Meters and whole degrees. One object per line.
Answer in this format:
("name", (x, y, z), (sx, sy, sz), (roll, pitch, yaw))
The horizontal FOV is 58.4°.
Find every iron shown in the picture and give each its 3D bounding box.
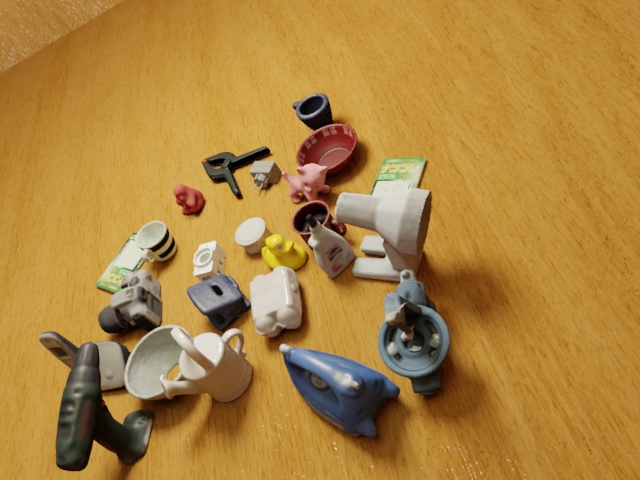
("iron", (0.003, 0.235, 1.005), (0.257, 0.142, 0.119), (19, 66, 38))

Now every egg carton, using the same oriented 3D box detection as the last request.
("egg carton", (-0.090, 0.127, 1.194), (0.107, 0.070, 0.150), (-24, 47, 11))

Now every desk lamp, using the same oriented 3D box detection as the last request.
("desk lamp", (0.128, -0.012, 1.082), (0.202, 0.214, 0.118), (3, 56, 31))

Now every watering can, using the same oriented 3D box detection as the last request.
("watering can", (-0.223, 0.235, 1.094), (0.100, 0.195, 0.173), (12, 62, 36))

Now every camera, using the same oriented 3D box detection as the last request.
("camera", (-0.458, 0.152, 1.357), (0.136, 0.101, 0.143), (-25, 47, 10))

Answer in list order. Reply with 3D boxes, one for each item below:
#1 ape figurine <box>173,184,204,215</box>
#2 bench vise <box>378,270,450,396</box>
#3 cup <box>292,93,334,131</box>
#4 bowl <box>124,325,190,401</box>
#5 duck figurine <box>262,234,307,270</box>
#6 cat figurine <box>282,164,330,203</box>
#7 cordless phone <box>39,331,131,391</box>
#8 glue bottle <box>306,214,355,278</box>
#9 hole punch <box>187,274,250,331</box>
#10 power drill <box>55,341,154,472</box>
("ape figurine", (-0.355, -0.113, 1.518), (0.076, 0.092, 0.077), (-41, 46, -5))
("bench vise", (0.137, 0.132, 0.958), (0.121, 0.220, 0.207), (-28, 46, 7))
("cup", (-0.014, -0.320, 1.490), (0.117, 0.095, 0.092), (18, 65, 38))
("bowl", (-0.322, 0.268, 1.207), (0.167, 0.075, 0.167), (-15, 49, 18))
("duck figurine", (-0.090, 0.021, 1.267), (0.104, 0.086, 0.077), (2, 56, 30))
("cat figurine", (-0.032, -0.140, 1.341), (0.127, 0.118, 0.067), (9, 60, 34))
("cordless phone", (-0.506, 0.252, 1.245), (0.147, 0.186, 0.094), (-13, 50, 20))
("glue bottle", (0.011, 0.004, 1.163), (0.078, 0.174, 0.037), (-47, 47, -11))
("hole punch", (-0.223, 0.124, 1.255), (0.101, 0.091, 0.108), (-43, 46, -7))
("power drill", (-0.419, 0.340, 1.111), (0.075, 0.209, 0.229), (-13, 50, 20))
